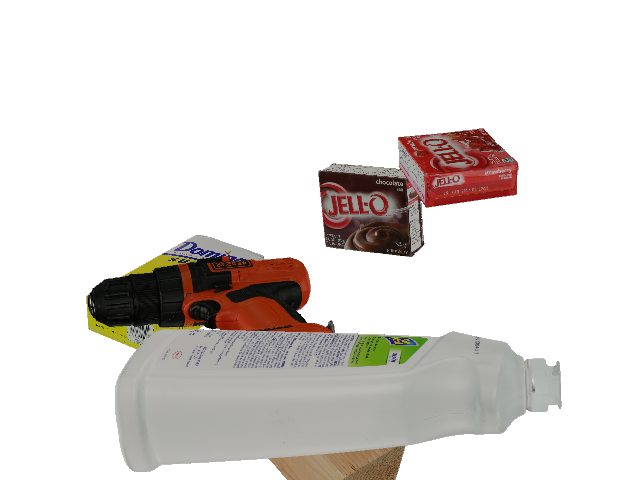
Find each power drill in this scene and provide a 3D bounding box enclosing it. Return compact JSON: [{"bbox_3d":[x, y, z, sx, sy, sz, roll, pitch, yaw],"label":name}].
[{"bbox_3d":[-0.079,0.064,0.822,0.184,0.057,0.188,-7,21,-16],"label":"power drill"}]

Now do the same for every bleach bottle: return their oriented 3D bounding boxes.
[{"bbox_3d":[0.014,0.090,0.632,0.251,0.068,0.102,-2,17,10],"label":"bleach bottle"}]

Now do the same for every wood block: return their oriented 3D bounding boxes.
[{"bbox_3d":[-0.015,0.192,1.148,0.090,0.090,0.206,-23,50,-33],"label":"wood block"}]

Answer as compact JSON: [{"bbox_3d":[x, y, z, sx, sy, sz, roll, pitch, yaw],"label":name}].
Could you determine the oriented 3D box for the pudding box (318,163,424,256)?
[{"bbox_3d":[0.056,-0.035,1.171,0.114,0.090,0.039,6,24,30],"label":"pudding box"}]

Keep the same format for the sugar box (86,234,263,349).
[{"bbox_3d":[-0.145,0.051,1.092,0.093,0.048,0.175,17,33,27],"label":"sugar box"}]

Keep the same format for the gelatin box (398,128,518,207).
[{"bbox_3d":[0.106,-0.059,0.837,0.073,0.030,0.089,-7,25,-7],"label":"gelatin box"}]
